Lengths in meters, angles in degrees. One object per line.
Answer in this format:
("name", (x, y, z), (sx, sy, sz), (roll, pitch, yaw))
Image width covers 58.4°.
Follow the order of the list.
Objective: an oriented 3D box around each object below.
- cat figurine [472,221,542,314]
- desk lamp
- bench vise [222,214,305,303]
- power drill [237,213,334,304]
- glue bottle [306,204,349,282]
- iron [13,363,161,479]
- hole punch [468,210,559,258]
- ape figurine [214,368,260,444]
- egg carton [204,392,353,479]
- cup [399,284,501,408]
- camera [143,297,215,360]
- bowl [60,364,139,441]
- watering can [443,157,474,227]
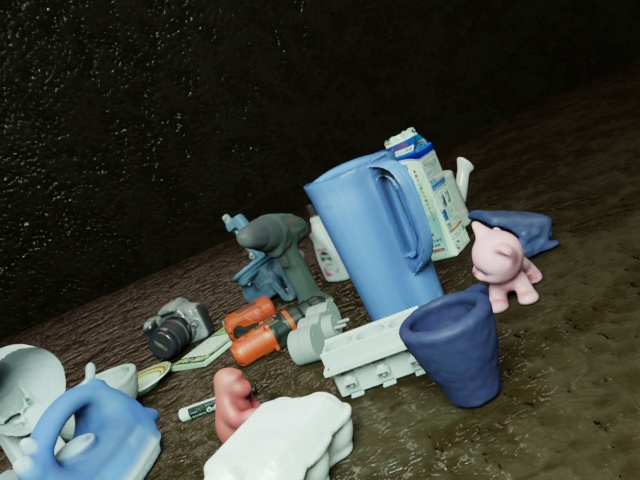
("cat figurine", (0.227, 0.023, 0.719), (0.067, 0.118, 0.128), (-20, 11, 26))
("desk lamp", (-0.445, 0.257, 0.825), (0.202, 0.214, 0.118), (-18, 12, 36))
("bench vise", (-0.118, 0.027, 1.250), (0.207, 0.220, 0.122), (-20, 11, 25))
("power drill", (-0.057, 0.045, 1.032), (0.075, 0.208, 0.230), (-21, 10, 18))
("glue bottle", (0.011, 0.004, 1.194), (0.037, 0.173, 0.078), (-32, 12, -38))
("iron", (-0.291, 0.253, 0.678), (0.118, 0.141, 0.258), (-23, 10, 8))
("hole punch", (0.291, -0.019, 0.872), (0.101, 0.091, 0.108), (-25, 10, -3))
("ape figurine", (-0.094, 0.192, 0.671), (0.076, 0.092, 0.078), (-23, 10, 7))
("egg carton", (-0.036, 0.203, 0.533), (0.107, 0.069, 0.151), (-18, 11, 34))
("cup", (0.141, 0.104, 0.556), (0.118, 0.095, 0.091), (-33, 12, -40))
("camera", (-0.321, 0.192, 1.216), (0.143, 0.101, 0.137), (-21, 10, 19))
("bowl", (-0.364, 0.277, 0.935), (0.167, 0.075, 0.167), (-24, 9, 5))
("watering can", (0.241, -0.113, 1.200), (0.173, 0.194, 0.100), (-30, 11, -31))
